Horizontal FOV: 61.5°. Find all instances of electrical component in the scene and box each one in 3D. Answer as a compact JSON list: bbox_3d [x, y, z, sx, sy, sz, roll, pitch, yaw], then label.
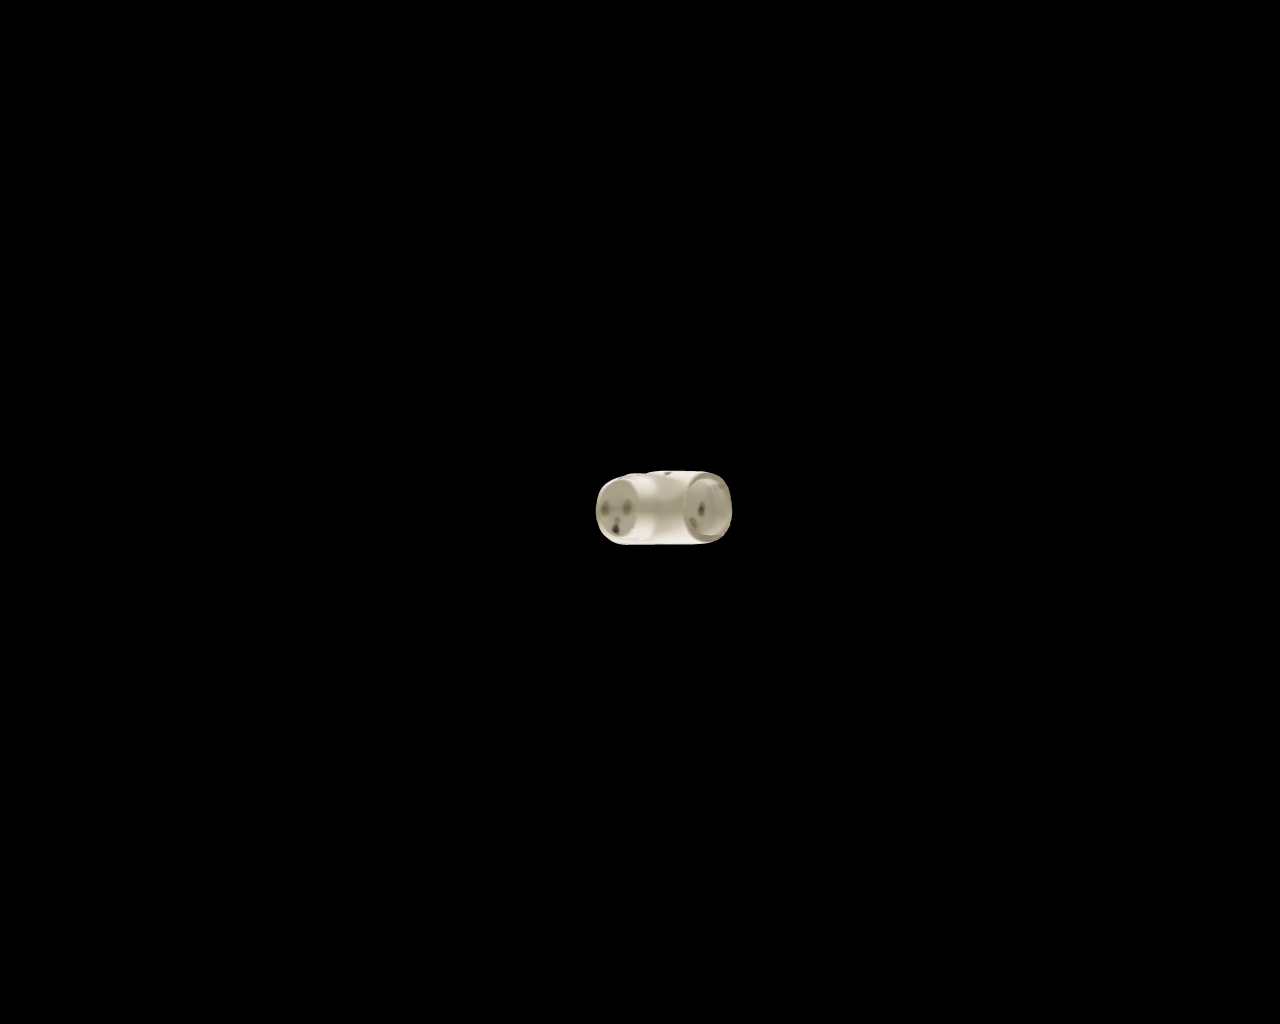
[{"bbox_3d":[0.001,-0.003,0.650,0.079,0.043,0.077,2,-3,-43],"label":"electrical component"}]
